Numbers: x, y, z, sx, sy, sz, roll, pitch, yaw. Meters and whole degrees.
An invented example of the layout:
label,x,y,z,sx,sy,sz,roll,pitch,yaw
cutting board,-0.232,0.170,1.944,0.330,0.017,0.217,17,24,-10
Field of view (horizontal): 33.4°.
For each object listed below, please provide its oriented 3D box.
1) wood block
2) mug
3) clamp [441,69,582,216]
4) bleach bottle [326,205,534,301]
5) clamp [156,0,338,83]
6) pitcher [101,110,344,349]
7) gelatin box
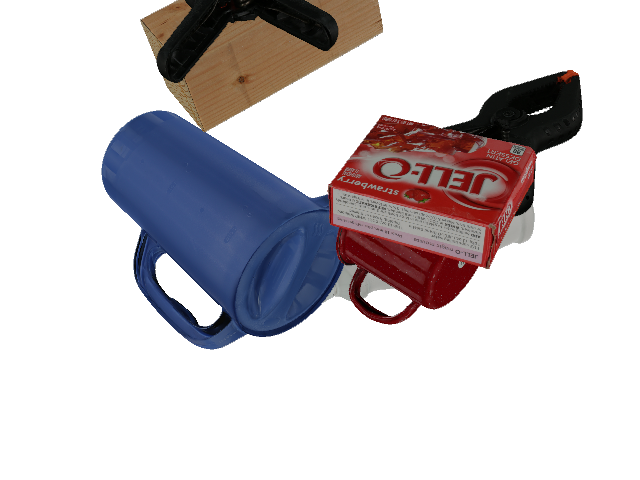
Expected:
label,x,y,z,sx,sy,sz,roll,pitch,yaw
wood block,-0.053,-0.206,1.026,0.206,0.091,0.090,-31,52,-11
mug,0.065,0.008,0.789,0.082,0.117,0.093,33,5,26
clamp,0.172,-0.091,0.941,0.209,0.036,0.165,-31,38,-26
bleach bottle,0.101,0.005,1.139,0.250,0.068,0.103,-26,43,-22
clamp,-0.048,-0.171,0.749,0.120,0.171,0.039,-2,-44,2
pitcher,-0.106,-0.018,1.004,0.148,0.145,0.243,-17,41,-41
gelatin box,0.058,-0.028,0.553,0.089,0.030,0.073,15,42,20
